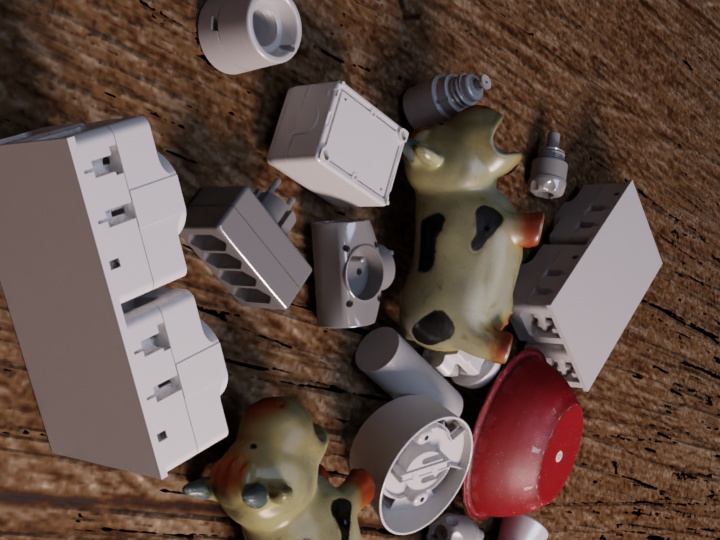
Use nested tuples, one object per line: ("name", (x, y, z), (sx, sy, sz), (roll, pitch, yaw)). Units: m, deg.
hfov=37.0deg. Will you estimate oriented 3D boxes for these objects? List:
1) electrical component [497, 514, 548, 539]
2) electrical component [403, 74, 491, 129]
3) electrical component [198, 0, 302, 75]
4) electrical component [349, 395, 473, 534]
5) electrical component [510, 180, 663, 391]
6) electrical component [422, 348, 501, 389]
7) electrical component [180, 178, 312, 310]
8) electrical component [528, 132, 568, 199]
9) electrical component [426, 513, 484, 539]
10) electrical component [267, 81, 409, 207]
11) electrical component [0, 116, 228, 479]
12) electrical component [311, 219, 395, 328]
("electrical component", (0.139, 0.253, 0.971), (0.045, 0.045, 0.055), (55, 54, -34))
("electrical component", (0.070, -0.138, 0.862), (0.040, 0.078, 0.040), (19, 63, -43))
("electrical component", (-0.073, -0.161, 0.721), (0.055, 0.047, 0.055), (-2, 93, -48))
("electrical component", (0.042, 0.148, 0.829), (0.099, 0.064, 0.099), (-14, 121, -25))
("electrical component", (0.215, 0.012, 1.036), (0.186, 0.060, 0.105), (-50, 126, -34))
("electrical component", (0.087, 0.068, 0.906), (0.055, 0.048, 0.066), (45, 51, -35))
("electrical component", (-0.069, -0.028, 0.729), (0.083, 0.047, 0.075), (53, 55, -34))
("electrical component", (0.179, -0.100, 1.012), (0.035, 0.035, 0.061), (24, 71, -46))
("electrical component", (0.085, 0.226, 0.919), (0.061, 0.035, 0.035), (19, 77, -50))
("electrical component", (-0.014, -0.086, 0.777), (0.096, 0.061, 0.061), (31, 69, -44))
("electrical component", (-0.144, 0.013, 0.604), (0.060, 0.105, 0.186), (-27, 111, -44))
("electrical component", (0.000, 0.000, 0.809), (0.079, 0.044, 0.077), (-9, 98, -47))
